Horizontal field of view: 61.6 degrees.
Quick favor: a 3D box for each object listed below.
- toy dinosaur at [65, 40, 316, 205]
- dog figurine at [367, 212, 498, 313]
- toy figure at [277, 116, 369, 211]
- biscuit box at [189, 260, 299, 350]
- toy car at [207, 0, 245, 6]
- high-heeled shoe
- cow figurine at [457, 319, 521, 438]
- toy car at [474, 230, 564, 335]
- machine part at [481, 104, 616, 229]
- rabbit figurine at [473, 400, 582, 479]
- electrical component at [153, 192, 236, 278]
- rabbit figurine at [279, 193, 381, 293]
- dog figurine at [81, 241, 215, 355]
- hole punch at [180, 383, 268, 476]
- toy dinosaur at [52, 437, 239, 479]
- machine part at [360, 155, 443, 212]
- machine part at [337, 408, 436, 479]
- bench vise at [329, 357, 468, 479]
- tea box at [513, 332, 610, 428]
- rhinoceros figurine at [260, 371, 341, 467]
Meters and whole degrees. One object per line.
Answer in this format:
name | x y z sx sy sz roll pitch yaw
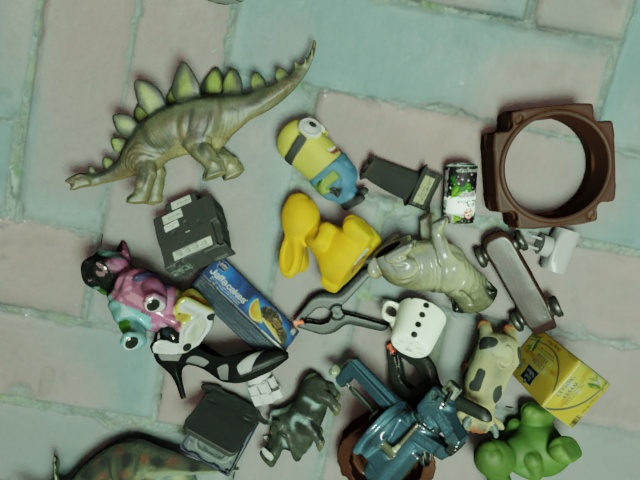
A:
toy dinosaur | -0.207 -0.190 0.900 0.472 0.105 0.198 -20 94 -1
dog figurine | 0.193 0.071 0.920 0.172 0.121 0.190 -30 100 9
toy figure | 0.002 -0.128 0.915 0.089 0.082 0.180 -37 98 4
biscuit box | -0.134 0.123 0.950 0.202 0.059 0.063 44 133 -5
toy car | -0.158 -0.435 0.867 0.162 0.109 0.102 7 116 9
high-heeled shoe | -0.180 0.186 0.948 0.249 0.086 0.145 -21 73 11
cow figurine | 0.290 0.251 0.935 0.085 0.127 0.194 17 111 2
toy car | 0.352 0.073 0.949 0.089 0.053 0.202 -30 97 21
machine part | 0.384 -0.123 0.907 0.202 0.087 0.200 -5 98 3
rabbit figurine | 0.336 0.373 0.952 0.170 0.121 0.159 -1 136 -24
electrical component | -0.217 -0.015 0.920 0.115 0.058 0.134 -21 61 3
rabbit figurine | -0.002 -0.003 0.931 0.173 0.122 0.162 42 106 9
dog figurine | -0.302 0.089 0.922 0.191 0.219 0.108 20 104 -45
hole punch | -0.179 0.342 0.966 0.142 0.116 0.092 24 125 12
toy dinosaur | -0.365 0.436 0.983 0.405 0.131 0.192 -30 97 -2
machine part | 0.140 -0.105 0.938 0.139 0.039 0.084 19 106 -4
machine part | 0.121 0.399 0.996 0.179 0.056 0.179 0 97 2
bench vise | 0.115 0.279 0.892 0.241 0.129 0.223 42 114 27
tea box | 0.397 0.227 0.912 0.068 0.170 0.098 37 95 -5
rhinoceros figurine | -0.039 0.333 0.981 0.112 0.073 0.190 31 97 -5
